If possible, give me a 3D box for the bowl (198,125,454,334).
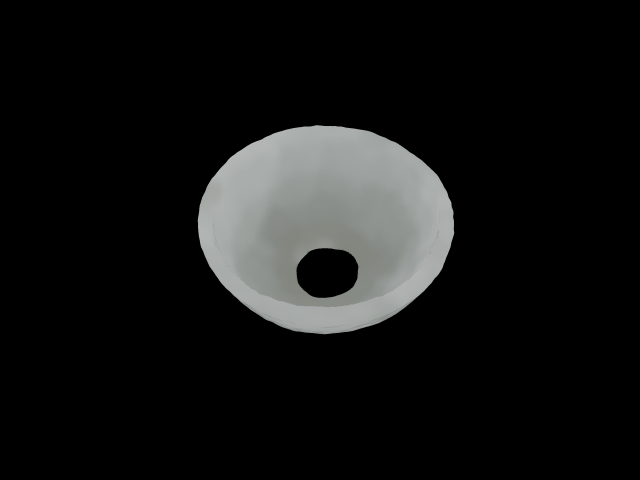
[{"bbox_3d":[0.004,0.001,0.400,0.167,0.075,0.167,0,53,0],"label":"bowl"}]
